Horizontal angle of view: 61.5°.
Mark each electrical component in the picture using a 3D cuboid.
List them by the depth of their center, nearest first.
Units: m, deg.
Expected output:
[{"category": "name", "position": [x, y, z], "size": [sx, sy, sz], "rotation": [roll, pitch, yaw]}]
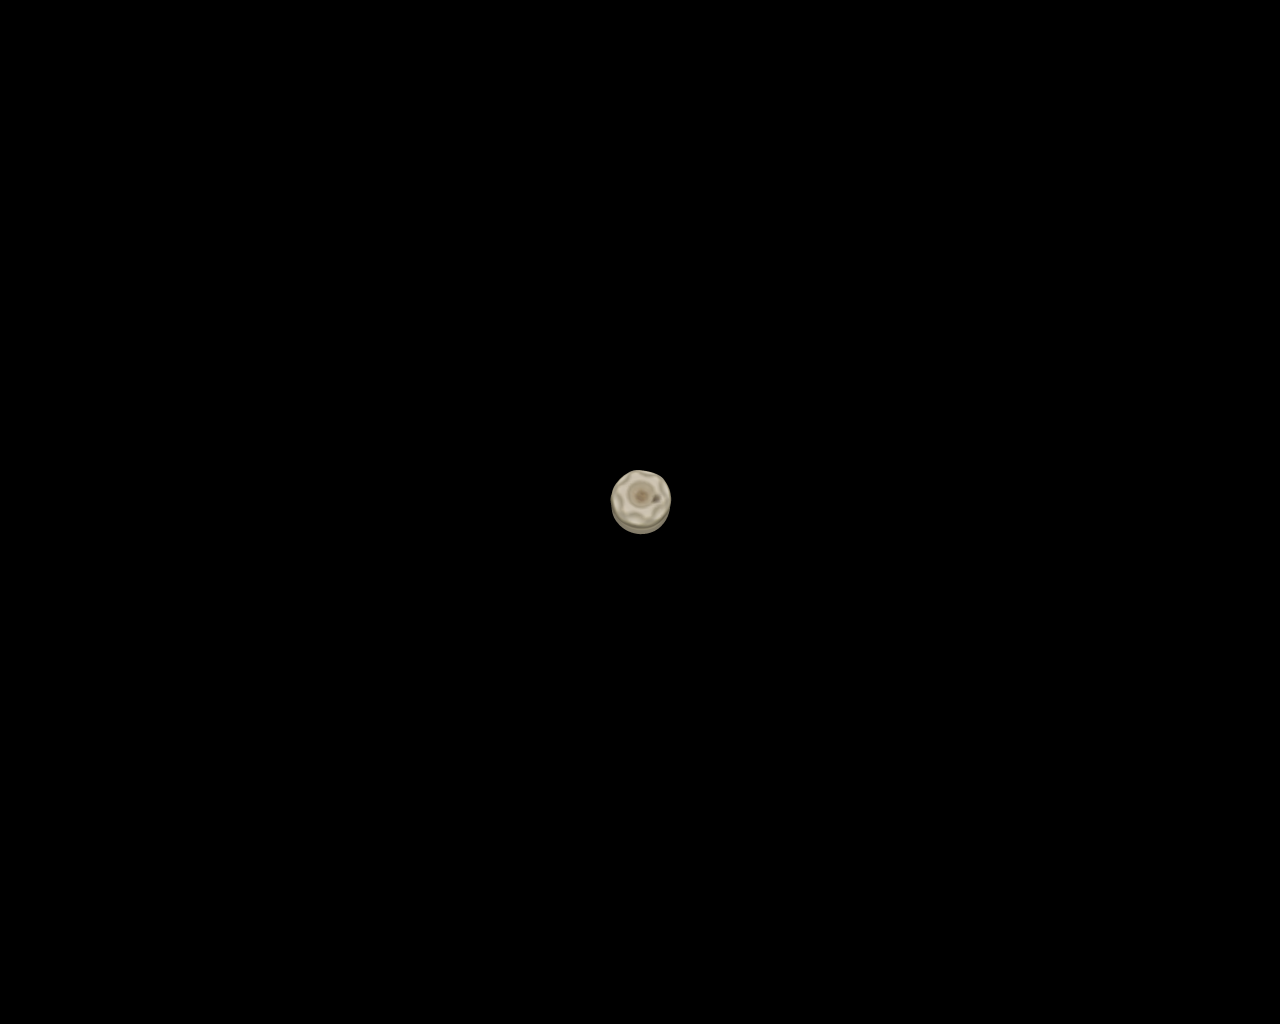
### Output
[{"category": "electrical component", "position": [0.001, -0.003, 0.650], "size": [0.035, 0.035, 0.061], "rotation": [0, -15, 0]}]
